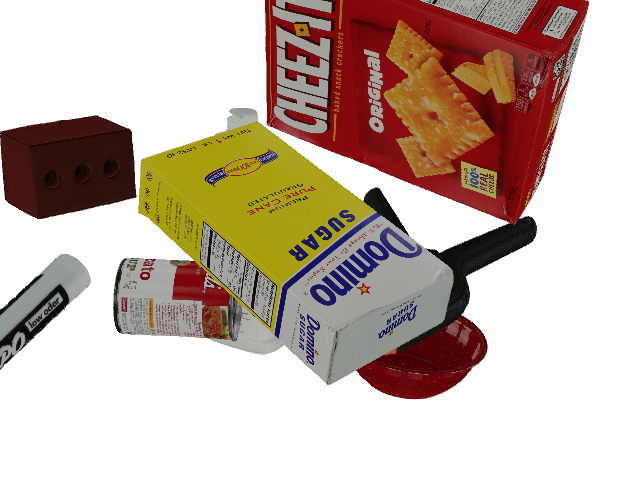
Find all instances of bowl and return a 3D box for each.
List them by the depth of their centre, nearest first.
[{"bbox_3d":[0.093,0.121,1.131,0.162,0.055,0.162,5,24,-3],"label":"bowl"}]

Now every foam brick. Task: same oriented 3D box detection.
[{"bbox_3d":[-0.177,-0.053,0.748,0.078,0.053,0.051,-16,27,-34],"label":"foam brick"}]

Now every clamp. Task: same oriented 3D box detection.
[{"bbox_3d":[0.082,0.021,0.939,0.165,0.036,0.209,15,40,23],"label":"clamp"}]

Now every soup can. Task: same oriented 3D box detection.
[{"bbox_3d":[-0.121,0.051,0.923,0.102,0.068,0.068,3,0,3],"label":"soup can"}]

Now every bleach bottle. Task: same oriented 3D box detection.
[{"bbox_3d":[-0.078,-0.012,1.119,0.103,0.251,0.068,14,23,25],"label":"bleach bottle"}]

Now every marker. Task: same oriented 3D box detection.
[{"bbox_3d":[-0.140,0.048,0.441,0.020,0.020,0.121,0,36,39],"label":"marker"}]

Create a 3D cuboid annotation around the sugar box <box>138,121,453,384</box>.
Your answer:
[{"bbox_3d":[-0.018,-0.001,0.612,0.093,0.048,0.176,-25,47,-36],"label":"sugar box"}]

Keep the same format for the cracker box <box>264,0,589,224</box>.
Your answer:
[{"bbox_3d":[0.065,-0.121,0.765,0.214,0.072,0.164,23,-37,16],"label":"cracker box"}]
